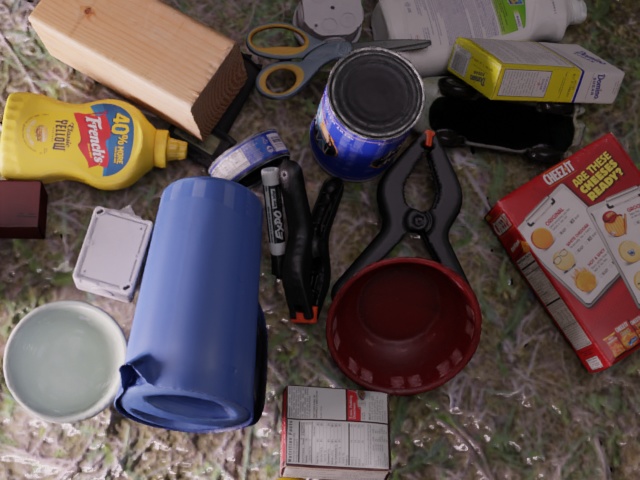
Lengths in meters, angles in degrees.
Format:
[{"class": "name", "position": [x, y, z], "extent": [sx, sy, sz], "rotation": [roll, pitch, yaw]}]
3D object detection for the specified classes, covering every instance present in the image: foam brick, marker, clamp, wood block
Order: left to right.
[{"class": "foam brick", "position": [-0.327, -0.032, 1.111], "extent": [0.078, 0.051, 0.053], "rotation": [2, 76, -7]}, {"class": "wood block", "position": [-0.190, -0.203, 1.134], "extent": [0.206, 0.090, 0.090], "rotation": [30, 77, 12]}, {"class": "marker", "position": [-0.047, -0.016, 1.122], "extent": [0.020, 0.020, 0.121], "rotation": [-8, 109, -10]}, {"class": "clamp", "position": [-0.007, 0.001, 1.139], "extent": [0.039, 0.120, 0.171], "rotation": [4, 94, 33]}, {"class": "clamp", "position": [0.095, -0.015, 1.161], "extent": [0.164, 0.036, 0.210], "rotation": [1, 87, -7]}]

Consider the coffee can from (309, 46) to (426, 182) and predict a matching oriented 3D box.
[{"class": "coffee can", "position": [0.048, -0.131, 1.143], "extent": [0.102, 0.140, 0.103], "rotation": [2, 75, -8]}]

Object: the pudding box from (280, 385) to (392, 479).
[{"class": "pudding box", "position": [0.016, 0.199, 1.095], "extent": [0.113, 0.039, 0.090], "rotation": [4, 59, -5]}]

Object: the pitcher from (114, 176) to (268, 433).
[{"class": "pitcher", "position": [-0.115, 0.068, 1.072], "extent": [0.145, 0.149, 0.243], "rotation": [7, 63, -4]}]

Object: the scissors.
[{"class": "scissors", "position": [0.015, -0.189, 1.165], "extent": [0.202, 0.016, 0.096], "rotation": [10, 82, 3]}]

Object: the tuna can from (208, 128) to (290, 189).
[{"class": "tuna can", "position": [-0.075, -0.082, 1.142], "extent": [0.086, 0.086, 0.034], "rotation": [-31, 83, -14]}]

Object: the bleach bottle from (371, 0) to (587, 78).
[{"class": "bleach bottle", "position": [0.191, -0.243, 1.235], "extent": [0.250, 0.068, 0.102], "rotation": [-10, 78, -13]}]

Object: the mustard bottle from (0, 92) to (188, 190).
[{"class": "mustard bottle", "position": [-0.237, -0.102, 1.133], "extent": [0.191, 0.058, 0.096], "rotation": [4, 78, -3]}]

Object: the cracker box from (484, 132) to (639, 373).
[{"class": "cracker box", "position": [0.309, 0.015, 1.178], "extent": [0.164, 0.072, 0.214], "rotation": [-31, 80, -15]}]

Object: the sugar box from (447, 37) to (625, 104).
[{"class": "sugar box", "position": [0.240, -0.187, 1.184], "extent": [0.175, 0.048, 0.093], "rotation": [0, 30, -29]}]

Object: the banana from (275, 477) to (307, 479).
[{"class": "banana", "position": [0.014, 0.297, 1.084], "extent": [0.198, 0.037, 0.069], "rotation": [33, 92, 3]}]

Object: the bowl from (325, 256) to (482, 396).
[{"class": "bowl", "position": [0.085, 0.080, 1.115], "extent": [0.162, 0.055, 0.162], "rotation": [-1, 114, -2]}]
